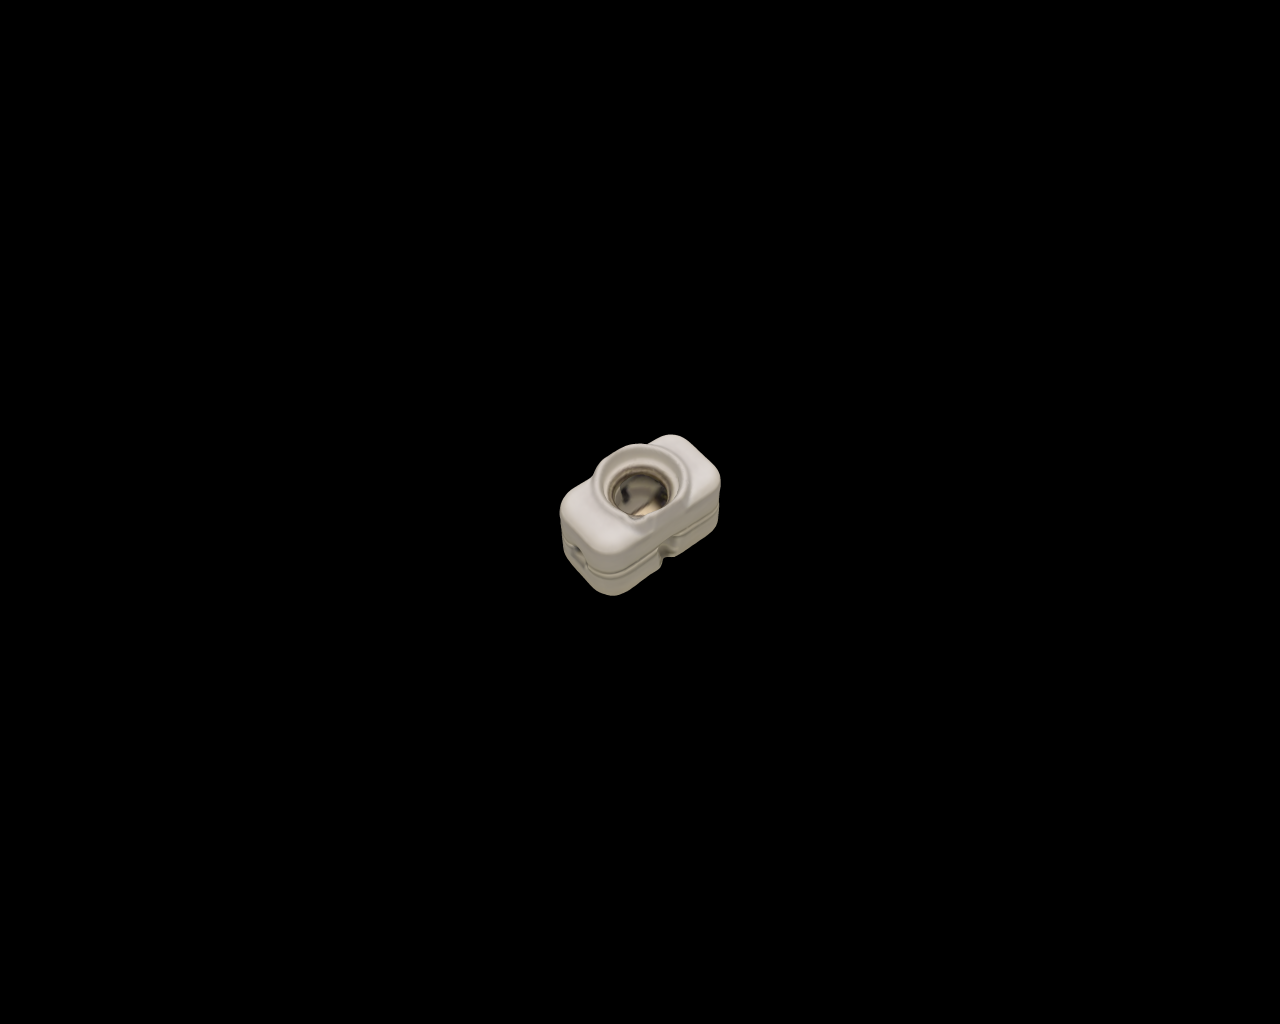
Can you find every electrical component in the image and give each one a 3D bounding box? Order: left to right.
[{"bbox_3d":[0.001,-0.003,0.650,0.095,0.054,0.059,-33,-29,-21],"label":"electrical component"}]
